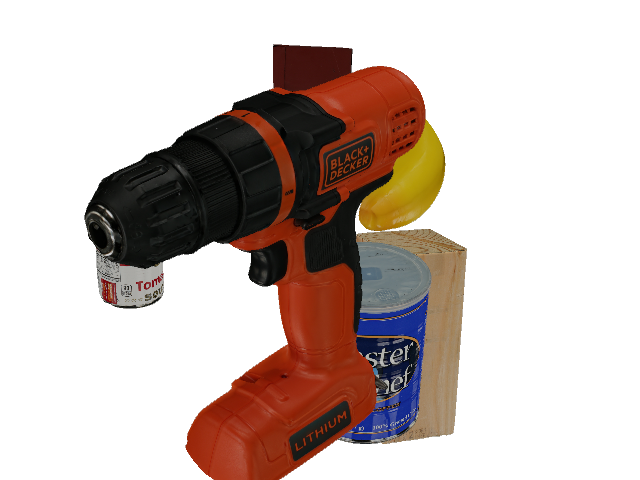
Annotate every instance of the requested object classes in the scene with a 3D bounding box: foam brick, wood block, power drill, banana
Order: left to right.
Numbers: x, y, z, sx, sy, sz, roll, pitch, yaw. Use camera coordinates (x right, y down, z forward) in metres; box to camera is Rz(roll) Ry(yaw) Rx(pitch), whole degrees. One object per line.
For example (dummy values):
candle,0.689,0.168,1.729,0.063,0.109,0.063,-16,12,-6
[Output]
power drill,-0.025,0.024,0.493,0.057,0.188,0.184,29,40,35
foam brick,-0.009,-0.186,1.162,0.078,0.051,0.053,0,11,-16
banana,0.050,-0.055,0.719,0.069,0.037,0.198,-2,29,-4
wood block,0.091,0.100,1.139,0.090,0.206,0.091,-4,16,-21

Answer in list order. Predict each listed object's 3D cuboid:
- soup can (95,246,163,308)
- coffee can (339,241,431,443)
soup can,-0.195,0.010,1.093,0.068,0.102,0.068,2,26,-1
coffee can,0.038,0.086,0.910,0.103,0.140,0.103,1,30,-1
